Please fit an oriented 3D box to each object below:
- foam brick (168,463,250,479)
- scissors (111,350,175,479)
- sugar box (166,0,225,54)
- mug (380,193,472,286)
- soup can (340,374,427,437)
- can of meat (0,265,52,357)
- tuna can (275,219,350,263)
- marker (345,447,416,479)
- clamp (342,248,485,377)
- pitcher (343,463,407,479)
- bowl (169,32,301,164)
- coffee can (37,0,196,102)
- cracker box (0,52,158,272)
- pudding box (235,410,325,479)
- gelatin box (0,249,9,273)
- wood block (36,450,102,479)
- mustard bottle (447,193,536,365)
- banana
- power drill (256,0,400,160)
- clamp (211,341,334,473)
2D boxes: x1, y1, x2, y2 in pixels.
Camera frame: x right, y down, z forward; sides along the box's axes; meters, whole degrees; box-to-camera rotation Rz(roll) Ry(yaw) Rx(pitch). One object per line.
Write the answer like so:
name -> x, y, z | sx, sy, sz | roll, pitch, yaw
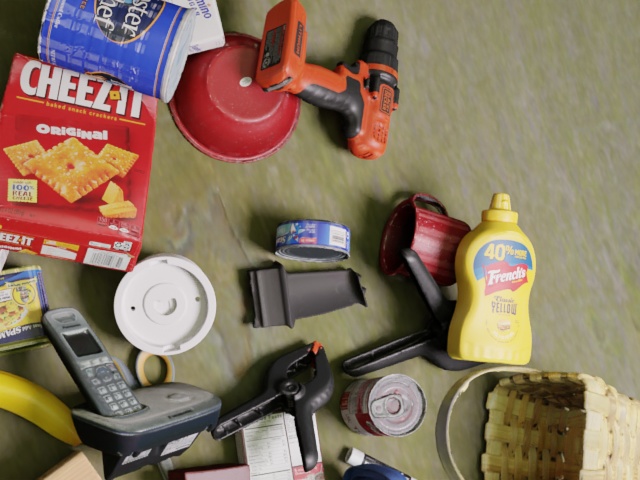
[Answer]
foam brick -> -0.118, 0.270, 1.145 | 0.078, 0.051, 0.053 | 0, 82, -31
scissors -> -0.169, 0.201, 1.170 | 0.096, 0.016, 0.202 | -38, 93, -20
sugar box -> -0.202, -0.245, 1.201 | 0.176, 0.048, 0.093 | -13, 85, -4
mug -> 0.127, -0.003, 1.264 | 0.081, 0.093, 0.117 | 16, 54, -19
soup can -> 0.069, 0.187, 1.200 | 0.068, 0.102, 0.068 | 3, 79, -17
can of meat -> -0.333, 0.078, 1.119 | 0.102, 0.058, 0.084 | -11, 82, -19
tuna can -> -0.008, 0.001, 1.218 | 0.086, 0.086, 0.034 | 7, 77, -16
marker -> 0.085, 0.273, 1.234 | 0.121, 0.020, 0.020 | 28, 73, -11
clamp -> 0.133, 0.112, 1.248 | 0.209, 0.036, 0.165 | 24, 105, -30
pitcher -> 0.089, 0.330, 1.106 | 0.149, 0.243, 0.145 | 40, 68, -13
bowl -> -0.092, -0.174, 1.239 | 0.162, 0.055, 0.162 | 3, 79, -17
coffee can -> -0.212, -0.215, 1.123 | 0.140, 0.103, 0.103 | 18, 75, -3
cracker box -> -0.261, -0.084, 1.126 | 0.164, 0.072, 0.213 | 11, 56, -16
pudding box -> -0.044, 0.246, 1.189 | 0.090, 0.039, 0.113 | -6, 79, -17
gelatin box -> -0.357, -0.009, 1.115 | 0.073, 0.030, 0.089 | 10, 49, 1
wood block -> -0.302, 0.311, 1.070 | 0.205, 0.090, 0.091 | -36, 91, -19
mustard bottle -> 0.198, 0.042, 1.207 | 0.096, 0.058, 0.191 | 7, 84, -22
banana -> -0.340, 0.169, 1.114 | 0.197, 0.037, 0.069 | 10, 96, -14
power drill -> 0.019, -0.206, 1.247 | 0.187, 0.058, 0.184 | 23, 64, -36
clamp -> -0.026, 0.180, 1.166 | 0.120, 0.039, 0.171 | 27, 48, 18
